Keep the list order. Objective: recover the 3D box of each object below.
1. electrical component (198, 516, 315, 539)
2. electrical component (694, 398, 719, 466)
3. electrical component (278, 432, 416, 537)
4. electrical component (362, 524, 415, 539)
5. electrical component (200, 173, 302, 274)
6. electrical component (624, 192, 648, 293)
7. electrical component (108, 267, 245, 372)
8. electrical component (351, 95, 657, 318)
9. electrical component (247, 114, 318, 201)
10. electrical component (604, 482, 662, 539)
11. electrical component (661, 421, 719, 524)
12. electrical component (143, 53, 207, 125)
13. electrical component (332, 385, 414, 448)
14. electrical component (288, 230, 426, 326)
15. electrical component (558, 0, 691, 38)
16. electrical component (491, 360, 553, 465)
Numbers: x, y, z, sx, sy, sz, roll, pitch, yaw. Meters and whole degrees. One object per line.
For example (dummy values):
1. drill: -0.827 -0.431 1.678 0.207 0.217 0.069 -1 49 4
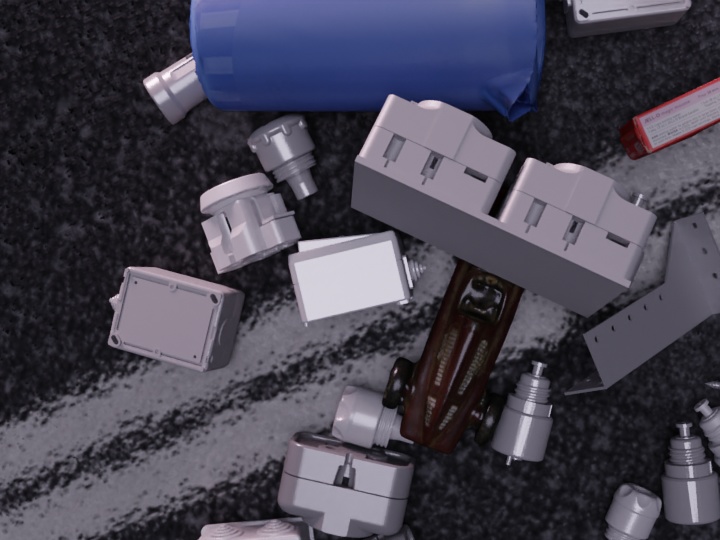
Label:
1. electrical component: -0.078 0.240 0.820 0.100 0.048 0.099 -7 91 6
2. electrical component: 0.276 0.127 0.787 0.040 0.040 0.078 -42 88 5
3. electrical component: -0.011 0.163 0.809 0.095 0.054 0.059 12 93 5
4. electrical component: 0.024 0.248 0.808 0.059 0.054 0.095 -22 90 6
5. electrical component: -0.085 -0.037 0.805 0.078 0.058 0.057 -24 86 41
6. electrical component: 0.191 -0.019 0.791 0.040 0.040 0.078 24 94 4
7. electrical component: -0.143 0.035 0.818 0.096 0.061 0.061 14 93 13
8. electrical component: 0.092 -0.043 0.722 0.186 0.105 0.060 25 78 4
9. electrical component: -0.053 -0.084 0.812 0.048 0.048 0.062 -25 96 6
10. electrical component: 0.198 0.191 0.800 0.035 0.035 0.061 22 97 4
11. electrical component: 0.242 0.151 0.791 0.040 0.040 0.078 -6 91 6
12. electrical component: -0.135 -0.140 0.820 0.046 0.040 0.040 -34 88 0
13. electrical component: 0.013 0.114 0.811 0.062 0.043 0.043 16 93 3
14. electrical component: 0.000 0.000 0.799 0.096 0.062 0.061 -13 90 6
15. electrical component: 0.183 -0.205 0.776 0.096 0.061 0.061 -6 89 5
16. electrical component: 0.124 0.106 0.801 0.040 0.040 0.078 14 92 5
